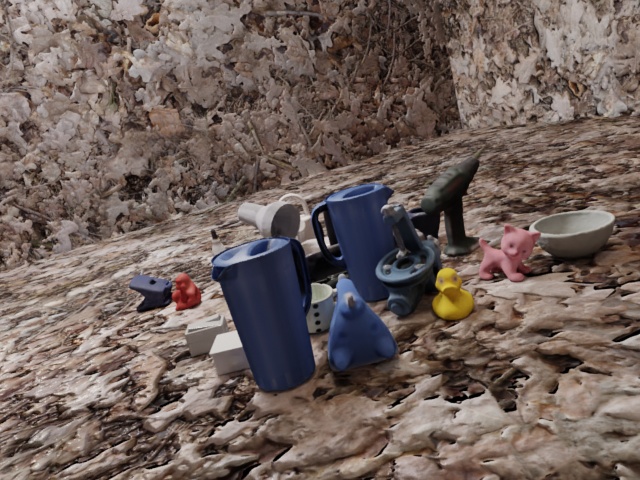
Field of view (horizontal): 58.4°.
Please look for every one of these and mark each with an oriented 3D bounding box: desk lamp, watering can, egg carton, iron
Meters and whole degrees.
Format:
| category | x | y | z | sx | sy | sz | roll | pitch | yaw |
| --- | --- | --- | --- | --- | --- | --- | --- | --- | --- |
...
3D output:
| category | x | y | z | sx | sy | sz | roll | pitch | yaw |
| --- | --- | --- | --- | --- | --- | --- | --- | --- | --- |
| desk lamp | -0.143 | -0.004 | 1.584 | 0.202 | 0.214 | 0.118 | -1 | 19 | 42 |
| watering can | -0.066 | -0.043 | 1.702 | 0.101 | 0.194 | 0.172 | -21 | 16 | -27 |
| egg carton | 0.002 | 0.037 | 1.581 | 0.150 | 0.069 | 0.107 | -10 | 14 | 18 |
| iron | 0.055 | 0.128 | 1.012 | 0.118 | 0.141 | 0.258 | -15 | 14 | -1 |

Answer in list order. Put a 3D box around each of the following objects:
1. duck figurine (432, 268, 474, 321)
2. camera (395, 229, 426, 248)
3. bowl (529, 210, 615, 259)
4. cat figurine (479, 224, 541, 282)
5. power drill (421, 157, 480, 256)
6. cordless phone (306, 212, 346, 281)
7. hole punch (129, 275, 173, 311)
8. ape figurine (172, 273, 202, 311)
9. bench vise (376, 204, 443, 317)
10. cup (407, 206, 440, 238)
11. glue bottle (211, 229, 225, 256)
| category | x | y | z | sx | sy | sz | roll | pitch | yaw |
| --- | --- | --- | --- | --- | --- | --- | --- | --- | --- |
| duck figurine | 0.245 | 0.093 | 1.077 | 0.077 | 0.086 | 0.104 | -11 | 14 | 12 |
| camera | 0.180 | 0.012 | 1.433 | 0.143 | 0.101 | 0.136 | -16 | 14 | -9 |
| bowl | 0.531 | -0.005 | 1.201 | 0.167 | 0.075 | 0.167 | -13 | 14 | 4 |
| cat figurine | 0.382 | 0.019 | 1.165 | 0.127 | 0.118 | 0.067 | -1 | 19 | 44 |
| power drill | 0.337 | -0.078 | 1.405 | 0.075 | 0.208 | 0.230 | 0 | 20 | 45 |
| cordless phone | 0.013 | 0.005 | 1.451 | 0.148 | 0.185 | 0.094 | -19 | 15 | -20 |
| hole punch | -0.470 | 0.138 | 1.610 | 0.101 | 0.091 | 0.108 | -14 | 14 | 1 |
| ape figurine | -0.355 | 0.133 | 1.512 | 0.076 | 0.092 | 0.077 | -24 | 17 | -35 |
| bench vise | 0.174 | 0.019 | 1.159 | 0.121 | 0.220 | 0.208 | -9 | 15 | 20 |
| cup | 0.277 | -0.035 | 1.536 | 0.118 | 0.095 | 0.091 | -25 | 18 | -38 |
| glue bottle | -0.272 | 0.052 | 1.579 | 0.037 | 0.173 | 0.078 | -21 | 15 | -24 |
